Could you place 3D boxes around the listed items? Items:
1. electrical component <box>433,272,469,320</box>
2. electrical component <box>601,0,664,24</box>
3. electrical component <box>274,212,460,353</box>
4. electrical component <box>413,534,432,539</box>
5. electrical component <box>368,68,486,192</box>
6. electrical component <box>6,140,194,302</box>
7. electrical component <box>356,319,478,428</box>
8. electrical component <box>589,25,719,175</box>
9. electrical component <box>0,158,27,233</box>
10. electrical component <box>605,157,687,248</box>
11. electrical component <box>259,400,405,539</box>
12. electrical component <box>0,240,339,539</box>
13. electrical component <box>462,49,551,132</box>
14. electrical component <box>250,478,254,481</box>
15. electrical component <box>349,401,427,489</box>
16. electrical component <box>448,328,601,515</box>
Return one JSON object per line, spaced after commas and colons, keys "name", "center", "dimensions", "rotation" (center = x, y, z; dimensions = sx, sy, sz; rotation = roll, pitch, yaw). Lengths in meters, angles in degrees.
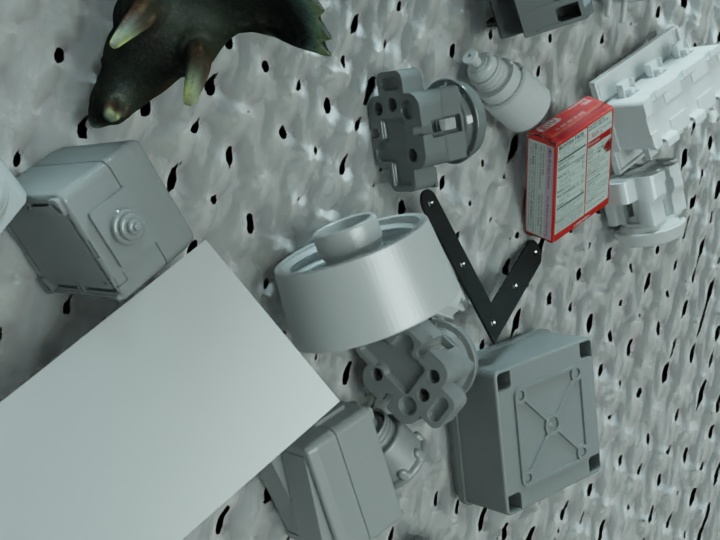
{"name": "electrical component", "center": [0.047, 0.013, 0.732], "dimensions": [0.046, 0.040, 0.040], "rotation": [21, 80, -44]}
{"name": "electrical component", "center": [0.201, -0.229, 0.830], "dimensions": [0.138, 0.052, 0.073], "rotation": [8, 89, -40]}
{"name": "electrical component", "center": [0.000, 0.000, 0.651], "dimensions": [0.108, 0.108, 0.060], "rotation": [-29, 106, -35]}
{"name": "electrical component", "center": [0.048, 0.218, 0.746], "dimensions": [0.045, 0.045, 0.055], "rotation": [34, 73, -36]}
{"name": "electrical component", "center": [0.046, -0.095, 0.710], "dimensions": [0.057, 0.058, 0.078], "rotation": [-16, 104, -35]}
{"name": "electrical component", "center": [-0.130, -0.027, 0.543], "dimensions": [0.061, 0.096, 0.061], "rotation": [-44, 120, -32]}
{"name": "electrical component", "center": [0.043, 0.064, 0.715], "dimensions": [0.057, 0.078, 0.058], "rotation": [-14, 143, -57]}
{"name": "electrical component", "center": [0.242, -0.139, 0.865], "dimensions": [0.121, 0.063, 0.078], "rotation": [-35, 115, -32]}
{"name": "electrical component", "center": [-0.200, -0.035, 0.497], "dimensions": [0.080, 0.080, 0.051], "rotation": [-48, 126, -26]}
{"name": "electrical component", "center": [0.230, -0.053, 0.867], "dimensions": [0.078, 0.058, 0.057], "rotation": [-24, 106, -36]}
{"name": "electrical component", "center": [-0.025, 0.122, 0.666], "dimensions": [0.061, 0.062, 0.096], "rotation": [-30, 112, -34]}
{"name": "electrical component", "center": [-0.119, 0.087, 0.544], "dimensions": [0.186, 0.060, 0.105], "rotation": [-40, 93, -15]}
{"name": "electrical component", "center": [0.102, -0.130, 0.764], "dimensions": [0.078, 0.040, 0.040], "rotation": [33, 73, -36]}
{"name": "electrical component", "center": [-0.087, 0.101, 0.622], "dimensions": [0.077, 0.047, 0.065], "rotation": [29, 76, -38]}
{"name": "electrical component", "center": [0.010, 0.112, 0.707], "dimensions": [0.062, 0.048, 0.048], "rotation": [48, 64, -24]}
{"name": "electrical component", "center": [0.120, 0.109, 0.789], "dimensions": [0.109, 0.056, 0.108], "rotation": [-15, 103, -38]}
